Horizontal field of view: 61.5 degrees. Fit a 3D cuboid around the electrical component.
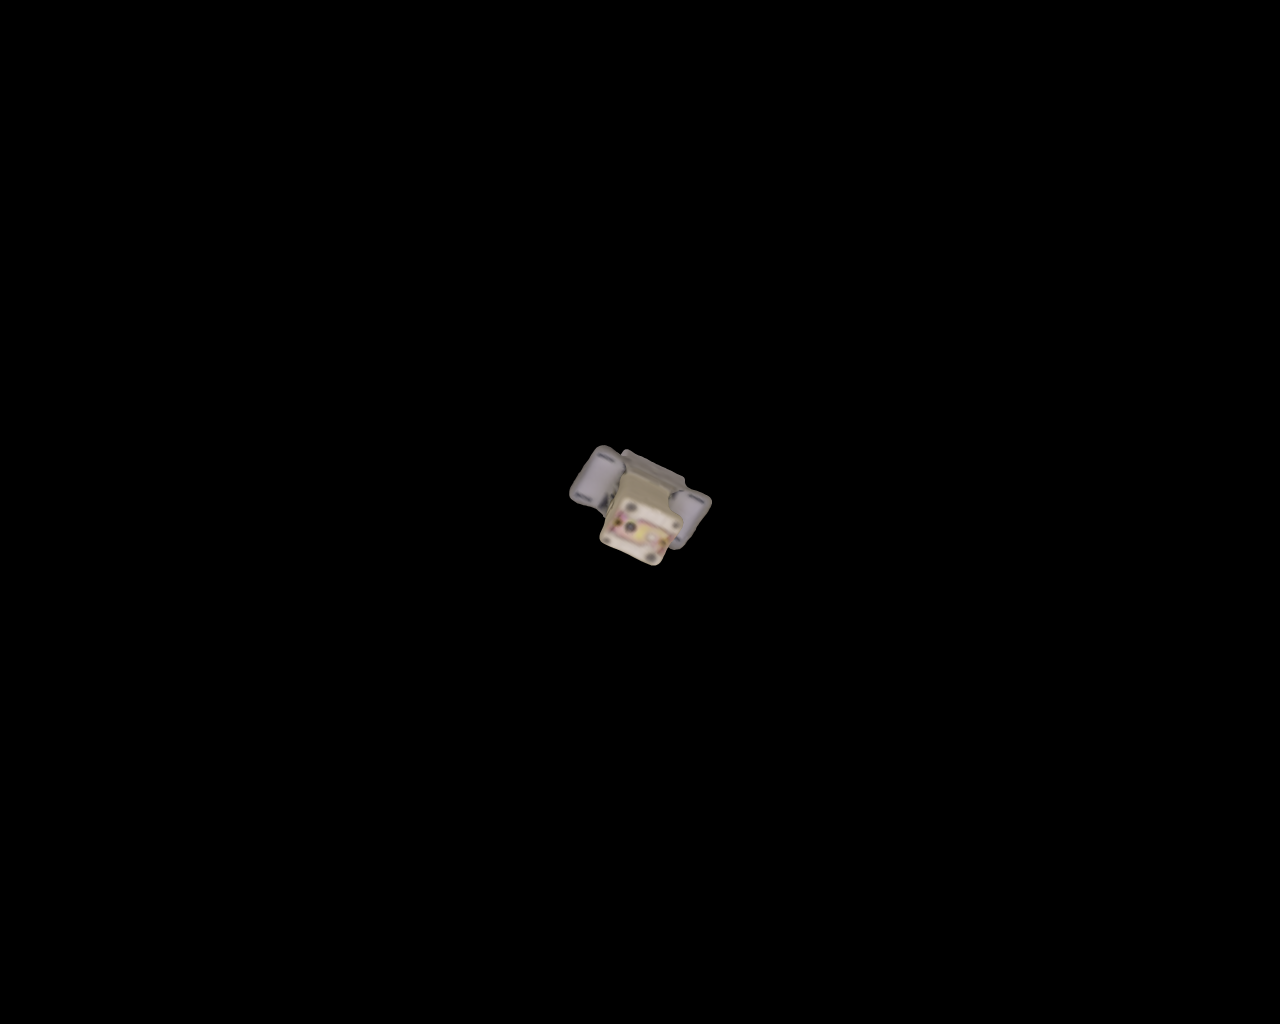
[{"bbox_3d":[0.001,-0.003,0.650,0.081,0.042,0.064,25,27,-14],"label":"electrical component"}]
